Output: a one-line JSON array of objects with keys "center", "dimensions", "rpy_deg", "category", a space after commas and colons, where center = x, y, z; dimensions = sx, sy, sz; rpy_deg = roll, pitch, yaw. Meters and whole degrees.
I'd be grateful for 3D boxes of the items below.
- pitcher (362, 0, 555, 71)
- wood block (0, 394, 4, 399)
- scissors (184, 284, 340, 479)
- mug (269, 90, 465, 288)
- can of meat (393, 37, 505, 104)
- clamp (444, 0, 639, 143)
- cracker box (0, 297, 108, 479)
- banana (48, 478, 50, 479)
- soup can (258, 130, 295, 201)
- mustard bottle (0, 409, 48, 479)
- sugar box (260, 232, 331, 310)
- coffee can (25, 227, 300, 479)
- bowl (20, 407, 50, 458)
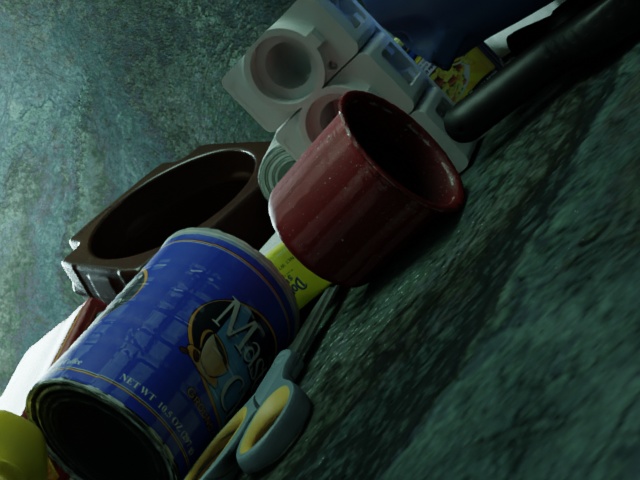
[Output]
[{"center": [0.136, -0.219, 0.624], "dimensions": [0.243, 0.149, 0.144], "rpy_deg": [-21, 14, 45], "category": "pitcher"}, {"center": [-0.273, 0.151, 1.199], "dimensions": [0.090, 0.091, 0.206], "rpy_deg": [-43, 9, 17], "category": "wood block"}, {"center": [-0.012, 0.070, 0.578], "dimensions": [0.096, 0.016, 0.201], "rpy_deg": [-34, 14, 49], "category": "scissors"}, {"center": [0.031, -0.027, 0.634], "dimensions": [0.082, 0.093, 0.117], "rpy_deg": [-46, -24, 29], "category": "mug"}, {"center": [0.080, -0.111, 0.769], "dimensions": [0.102, 0.084, 0.057], "rpy_deg": [-45, 8, -1], "category": "can of meat"}, {"center": [0.155, -0.129, 0.649], "dimensions": [0.172, 0.039, 0.120], "rpy_deg": [-30, 21, 39], "category": "clamp"}, {"center": [-0.229, 0.153, 0.905], "dimensions": [0.214, 0.072, 0.164], "rpy_deg": [-32, 33, 59], "category": "cracker box"}, {"center": [-0.225, 0.218, 0.762], "dimensions": [0.198, 0.037, 0.069], "rpy_deg": [-52, 0, 30], "category": "banana"}, {"center": [-0.009, -0.072, 0.886], "dimensions": [0.069, 0.068, 0.102], "rpy_deg": [-40, 17, 29], "category": "soup can"}, {"center": [-0.184, 0.138, 0.565], "dimensions": [0.096, 0.058, 0.192], "rpy_deg": [-62, 14, -23], "category": "mustard bottle"}, {"center": [-0.005, 0.001, 0.760], "dimensions": [0.093, 0.048, 0.176], "rpy_deg": [-40, 4, 31], "category": "sugar box"}, {"center": [-0.089, 0.074, 0.630], "dimensions": [0.103, 0.103, 0.140], "rpy_deg": [-36, 12, 47], "category": "coffee can"}, {"center": [-0.135, 0.110, 0.761], "dimensions": [0.162, 0.055, 0.162], "rpy_deg": [-28, 23, 13], "category": "bowl"}]
